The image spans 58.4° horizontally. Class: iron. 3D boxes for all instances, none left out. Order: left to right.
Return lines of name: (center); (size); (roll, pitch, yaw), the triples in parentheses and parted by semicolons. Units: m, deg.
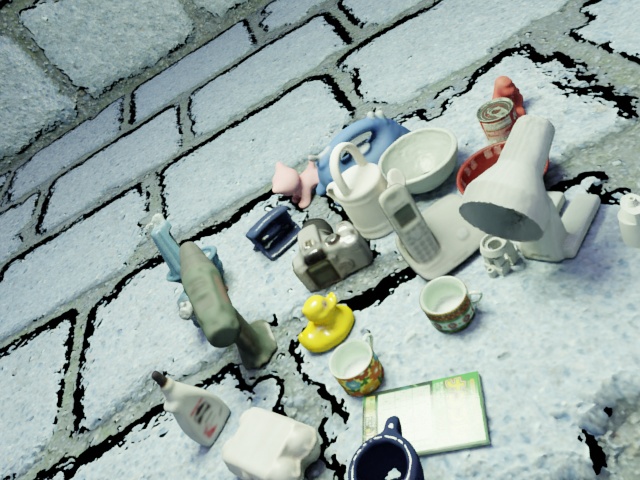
iron: (0.091, -0.197, 1.231); (0.258, 0.142, 0.118); (-43, 37, -12)

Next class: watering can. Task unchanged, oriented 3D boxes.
watering can: (0.083, -0.103, 1.087); (0.172, 0.195, 0.101); (-16, 40, 24)

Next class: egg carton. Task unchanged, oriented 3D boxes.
egg carton: (-0.074, 0.312, 0.848); (0.149, 0.070, 0.107); (4, 51, 40)

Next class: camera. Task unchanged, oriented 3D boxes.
camera: (0.010, 0.004, 1.103); (0.143, 0.101, 0.136); (-27, 37, 10)

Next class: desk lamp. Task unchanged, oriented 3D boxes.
desk lamp: (0.311, -0.062, 0.848); (0.117, 0.214, 0.203); (11, 56, 44)

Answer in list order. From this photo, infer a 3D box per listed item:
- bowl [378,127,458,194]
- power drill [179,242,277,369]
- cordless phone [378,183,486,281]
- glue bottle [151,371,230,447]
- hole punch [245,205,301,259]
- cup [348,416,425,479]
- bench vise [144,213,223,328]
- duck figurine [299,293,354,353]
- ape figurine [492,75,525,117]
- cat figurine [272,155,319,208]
bowl: (0.204, -0.146, 1.143); (0.167, 0.075, 0.167); (-21, 38, 18)
power drill: (-0.167, 0.126, 1.012); (0.075, 0.209, 0.229); (-35, 36, -1)
cordless phone: (0.182, -0.036, 0.942); (0.147, 0.186, 0.094); (-39, 36, -5)
glue bottle: (-0.216, 0.262, 0.927); (0.037, 0.174, 0.078); (-2, 47, 36)
hole punch: (-0.111, -0.027, 1.240); (0.109, 0.091, 0.100); (-43, 37, -10)
cup: (0.096, 0.292, 0.717); (0.091, 0.095, 0.118); (-10, 43, 29)
bench vise: (-0.263, 0.055, 1.156); (0.121, 0.220, 0.207); (-35, 36, 0)
duck figurine: (-0.001, 0.134, 0.977); (0.104, 0.086, 0.077); (-40, 37, -8)
ape figurine: (0.376, -0.288, 1.154); (0.078, 0.092, 0.075); (-48, 38, -18)
cat figurine: (-0.052, -0.137, 1.295); (0.128, 0.118, 0.067); (-40, 37, -8)
